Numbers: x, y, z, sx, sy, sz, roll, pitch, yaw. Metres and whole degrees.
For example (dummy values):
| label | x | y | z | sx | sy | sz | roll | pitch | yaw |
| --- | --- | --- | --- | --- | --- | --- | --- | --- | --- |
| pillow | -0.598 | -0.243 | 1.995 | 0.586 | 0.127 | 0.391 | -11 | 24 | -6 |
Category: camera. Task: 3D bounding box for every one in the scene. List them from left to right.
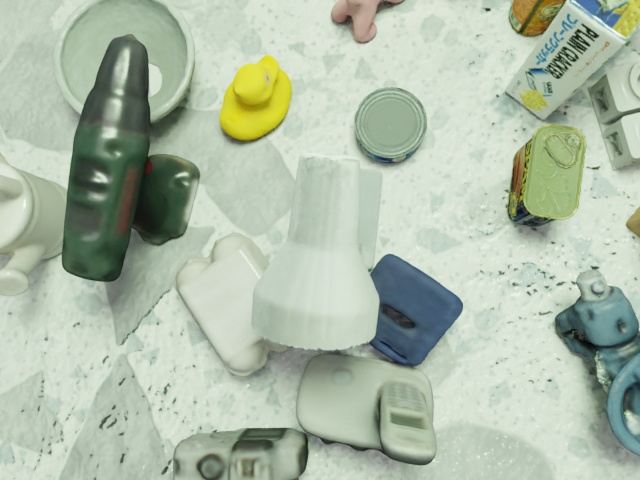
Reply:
| label | x | y | z | sx | sy | sz | roll | pitch | yaw |
| --- | --- | --- | --- | --- | --- | --- | --- | --- | --- |
| camera | -0.084 | 0.281 | 0.617 | 0.143 | 0.101 | 0.137 | -3 | 84 | 3 |

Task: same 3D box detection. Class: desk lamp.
| label | x | y | z | sx | sy | sz | roll | pitch | yaw |
| --- | --- | --- | --- | --- | --- | --- | --- | --- | --- |
| desk lamp | 0.005 | 0.002 | 0.584 | 0.118 | 0.213 | 0.203 | 6 | 85 | 4 |

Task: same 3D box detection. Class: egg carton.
| label | x | y | z | sx | sy | sz | roll | pitch | yaw |
| --- | --- | --- | --- | --- | --- | --- | --- | --- | --- |
| egg carton | -0.091 | 0.072 | 0.654 | 0.107 | 0.069 | 0.150 | -35 | 83 | -1 |

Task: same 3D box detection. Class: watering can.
| label | x | y | z | sx | sy | sz | roll | pitch | yaw |
| --- | --- | --- | --- | --- | --- | --- | --- | --- | --- |
| watering can | -0.346 | -0.028 | 0.616 | 0.101 | 0.194 | 0.173 | -43 | 83 | -1 |

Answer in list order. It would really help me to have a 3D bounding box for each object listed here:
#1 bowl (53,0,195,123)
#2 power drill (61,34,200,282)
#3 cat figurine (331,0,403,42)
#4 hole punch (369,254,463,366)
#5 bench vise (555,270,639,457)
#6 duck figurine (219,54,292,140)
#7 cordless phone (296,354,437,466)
| label | x | y | z | sx | sy | sz | roll | pitch | yaw |
| --- | --- | --- | --- | --- | --- | --- | --- | --- | --- |
| bowl | -0.223 | -0.207 | 0.687 | 0.167 | 0.075 | 0.167 | 0 | 84 | 3 |
| power drill | -0.196 | -0.069 | 0.604 | 0.075 | 0.208 | 0.230 | 12 | 85 | 5 |
| cat figurine | 0.067 | -0.313 | 0.660 | 0.067 | 0.118 | 0.128 | 37 | 87 | 6 |
| hole punch | 0.091 | 0.080 | 0.633 | 0.108 | 0.091 | 0.101 | 34 | 87 | 6 |
| bench vise | 0.313 | 0.133 | 0.551 | 0.207 | 0.220 | 0.121 | 43 | 88 | 6 |
| duck figurine | -0.080 | -0.171 | 0.670 | 0.077 | 0.086 | 0.104 | 40 | 88 | 6 |
| cordless phone | 0.046 | 0.174 | 0.579 | 0.147 | 0.185 | 0.094 | 6 | 84 | 4 |
